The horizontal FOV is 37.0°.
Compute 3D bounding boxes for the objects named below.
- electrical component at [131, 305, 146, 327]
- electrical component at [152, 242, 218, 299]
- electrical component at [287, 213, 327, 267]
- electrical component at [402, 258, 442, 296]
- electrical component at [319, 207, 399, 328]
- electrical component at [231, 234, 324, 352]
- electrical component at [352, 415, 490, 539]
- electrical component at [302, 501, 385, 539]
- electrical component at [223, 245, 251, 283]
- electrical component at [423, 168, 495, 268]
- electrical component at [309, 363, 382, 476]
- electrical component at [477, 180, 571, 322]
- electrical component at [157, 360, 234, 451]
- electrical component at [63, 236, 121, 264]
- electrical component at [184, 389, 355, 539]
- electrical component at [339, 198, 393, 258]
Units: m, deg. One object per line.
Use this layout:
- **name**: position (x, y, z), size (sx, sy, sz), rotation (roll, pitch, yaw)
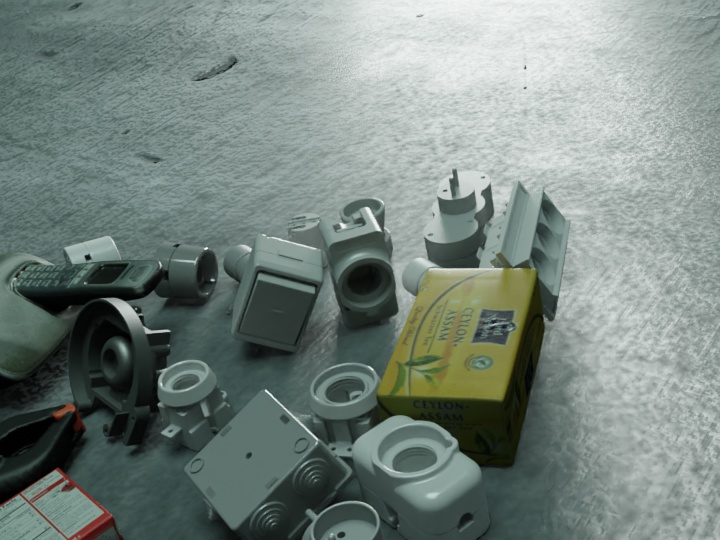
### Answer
- **electrical component**: position (-0.215, 0.059, 0.986), size (0.040, 0.040, 0.078), rotation (-7, 32, 9)
- **electrical component**: position (-0.170, 0.002, 1.050), size (0.047, 0.055, 0.055), rotation (5, 35, 20)
- **electrical component**: position (-0.051, -0.028, 1.062), size (0.040, 0.046, 0.040), rotation (-9, 32, 6)
- **electrical component**: position (0.067, 0.014, 0.960), size (0.044, 0.044, 0.065), rotation (-25, 29, -20)
- **electrical component**: position (0.000, 0.000, 0.957), size (0.050, 0.089, 0.055), rotation (-16, 31, -6)
- **electrical component**: position (-0.074, 0.028, 0.943), size (0.062, 0.096, 0.061), rotation (15, 30, -12)
- **electrical component**: position (0.040, 0.144, 0.741), size (0.054, 0.059, 0.095), rotation (-30, 35, -26)
- **electrical component**: position (-0.012, 0.180, 0.684), size (0.043, 0.077, 0.079), rotation (-28, 34, -22)
- **electrical component**: position (-0.105, 0.000, 1.043), size (0.044, 0.044, 0.065), rotation (-27, 30, -23)
- **electrical component**: position (0.095, -0.062, 1.038), size (0.052, 0.073, 0.138), rotation (-2, 33, 17)
- **electrical component**: position (-0.007, 0.108, 0.818), size (0.058, 0.057, 0.078), rotation (-1, 33, 18)
- **electrical component**: position (0.142, -0.013, 0.948), size (0.063, 0.078, 0.121), rotation (-30, 21, 31)
- **electrical component**: position (-0.135, 0.107, 0.867), size (0.048, 0.055, 0.066), rotation (15, 41, 37)
- **electrical component**: position (-0.270, -0.004, 1.094), size (0.047, 0.055, 0.055), rotation (-21, 32, -20)
- **electrical component**: position (-0.067, 0.143, 0.764), size (0.100, 0.048, 0.100), rotation (-45, 39, -9)
- **electrical component**: position (0.007, -0.036, 1.045), size (0.045, 0.055, 0.045), rotation (-9, 31, 6)
